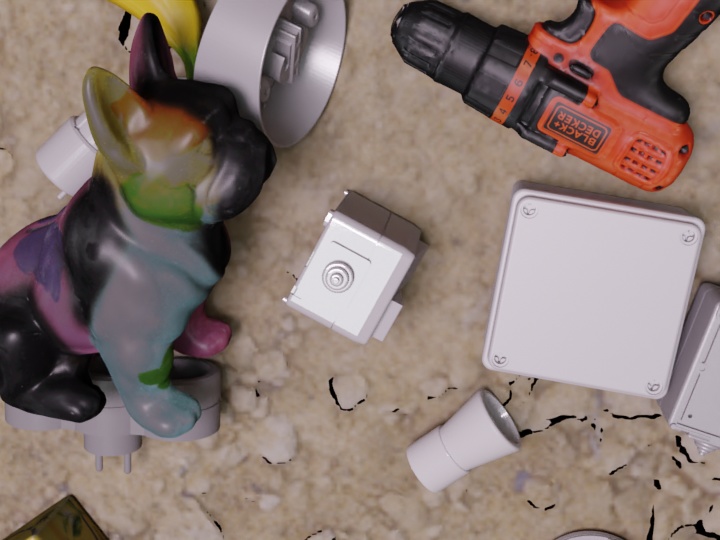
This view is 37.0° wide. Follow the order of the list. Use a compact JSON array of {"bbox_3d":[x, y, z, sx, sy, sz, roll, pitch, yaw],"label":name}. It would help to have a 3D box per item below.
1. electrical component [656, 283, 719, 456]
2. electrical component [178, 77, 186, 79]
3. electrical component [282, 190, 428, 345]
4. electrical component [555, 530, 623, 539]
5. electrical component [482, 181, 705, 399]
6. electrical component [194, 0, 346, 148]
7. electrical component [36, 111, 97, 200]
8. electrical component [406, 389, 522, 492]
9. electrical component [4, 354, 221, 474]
[{"bbox_3d":[0.217,0.063,0.635,0.062,0.061,0.096,18,104,2],"label":"electrical component"},{"bbox_3d":[-0.107,-0.084,0.649,0.035,0.035,0.061,7,105,4],"label":"electrical component"},{"bbox_3d":[0.000,0.000,0.625,0.061,0.096,0.061,28,104,-1],"label":"electrical component"},{"bbox_3d":[0.148,0.211,0.681,0.080,0.051,0.080,1,103,6],"label":"electrical component"},{"bbox_3d":[0.134,0.010,0.634,0.109,0.056,0.108,10,104,4],"label":"electrical component"},{"bbox_3d":[-0.048,-0.125,0.603,0.064,0.099,0.099,27,104,6],"label":"electrical component"},{"bbox_3d":[-0.161,-0.078,0.652,0.078,0.040,0.040,-41,96,13],"label":"electrical component"},{"bbox_3d":[0.062,0.110,0.673,0.065,0.044,0.044,-36,97,17],"label":"electrical component"},{"bbox_3d":[-0.158,0.095,0.686,0.138,0.052,0.073,4,103,5],"label":"electrical component"}]
